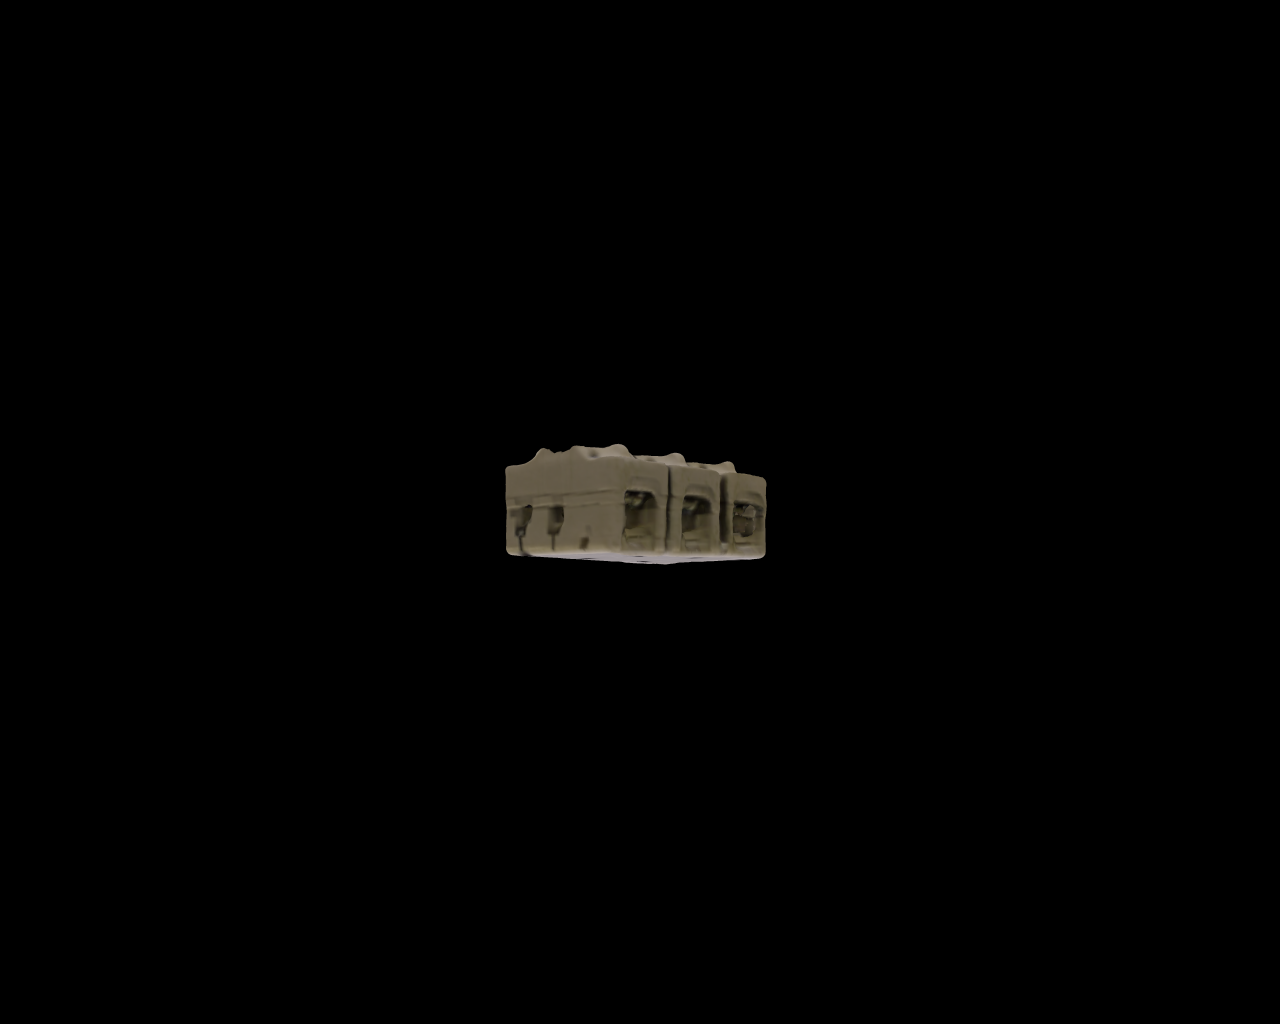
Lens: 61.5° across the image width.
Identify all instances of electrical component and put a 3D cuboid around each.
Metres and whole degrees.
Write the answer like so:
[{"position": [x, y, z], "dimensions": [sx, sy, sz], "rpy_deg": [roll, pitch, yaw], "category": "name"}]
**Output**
[{"position": [0.001, -0.003, 0.650], "dimensions": [0.089, 0.061, 0.150], "rpy_deg": [-4, -6, 39], "category": "electrical component"}]
